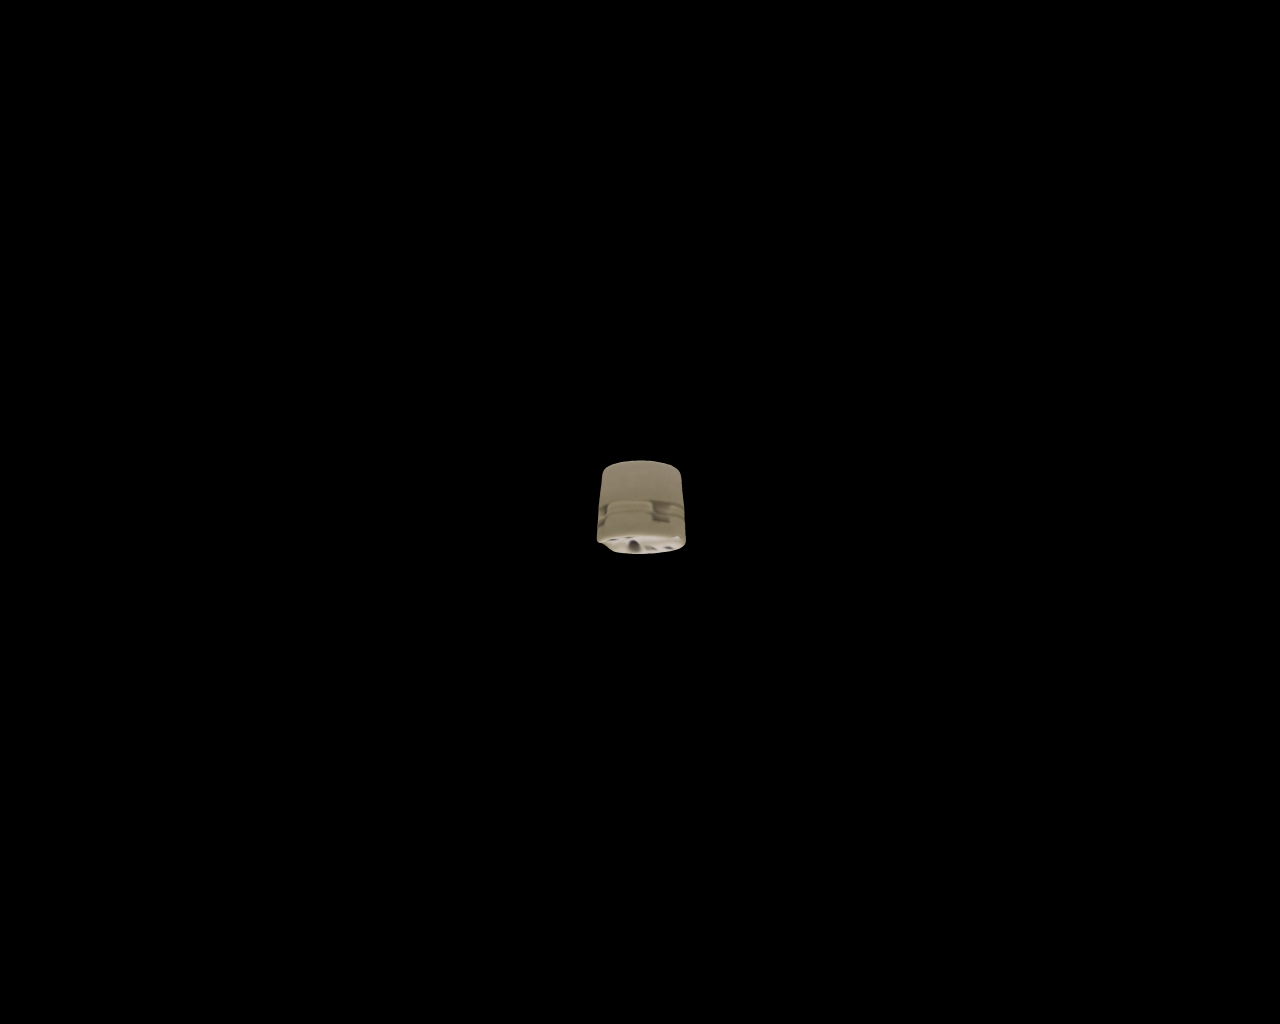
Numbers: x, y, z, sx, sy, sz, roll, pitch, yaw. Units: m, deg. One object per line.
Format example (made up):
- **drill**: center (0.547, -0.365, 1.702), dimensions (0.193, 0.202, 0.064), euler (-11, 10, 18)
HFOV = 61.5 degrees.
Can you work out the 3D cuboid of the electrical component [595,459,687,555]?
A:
- **electrical component**: center (0.001, -0.003, 0.650), dimensions (0.055, 0.047, 0.055), euler (0, -15, 0)
